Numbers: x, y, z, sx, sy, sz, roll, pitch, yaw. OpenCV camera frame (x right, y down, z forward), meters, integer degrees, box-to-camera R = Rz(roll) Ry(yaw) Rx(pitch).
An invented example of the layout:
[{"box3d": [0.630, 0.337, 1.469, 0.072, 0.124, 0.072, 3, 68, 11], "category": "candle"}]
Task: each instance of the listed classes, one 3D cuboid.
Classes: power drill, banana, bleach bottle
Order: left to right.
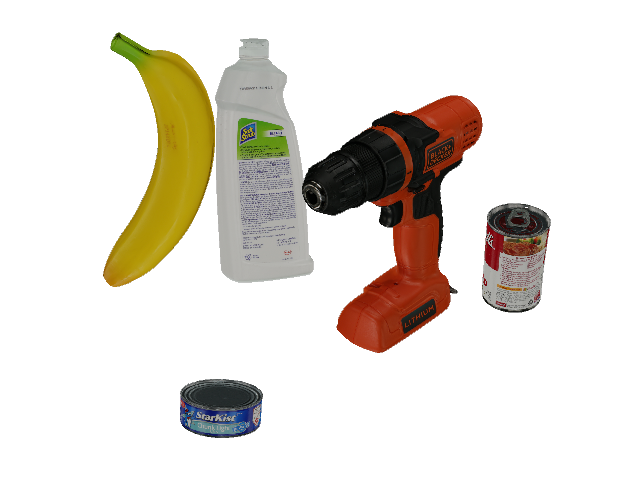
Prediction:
[{"box3d": [-0.107, -0.049, 0.713, 0.069, 0.198, 0.037, 7, 35, -4], "category": "banana"}, {"box3d": [-0.060, -0.086, 1.128, 0.102, 0.251, 0.068, -7, 16, -23], "category": "bleach bottle"}, {"box3d": [0.054, -0.007, 0.835, 0.057, 0.188, 0.184, 30, 42, 35], "category": "power drill"}]

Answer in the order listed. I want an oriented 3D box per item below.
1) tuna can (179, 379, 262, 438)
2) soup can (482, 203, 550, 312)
[{"box3d": [-0.103, 0.174, 1.109, 0.086, 0.034, 0.086, 3, 12, -1], "category": "tuna can"}, {"box3d": [0.214, 0.019, 1.172, 0.068, 0.102, 0.068, -1, 33, 0], "category": "soup can"}]
